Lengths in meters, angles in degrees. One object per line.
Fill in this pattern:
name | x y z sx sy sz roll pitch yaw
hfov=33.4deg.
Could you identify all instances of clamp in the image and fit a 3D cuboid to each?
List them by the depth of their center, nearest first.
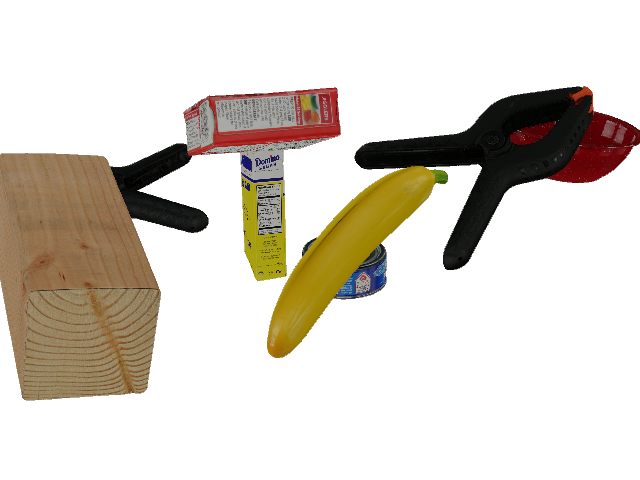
clamp | 0.152 -0.066 0.925 0.210 0.165 0.036 -24 -40 -3
clamp | -0.194 -0.053 1.035 0.171 0.039 0.120 2 37 -7

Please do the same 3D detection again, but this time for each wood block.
wood block | -0.190 0.019 0.805 0.090 0.091 0.206 0 30 -23

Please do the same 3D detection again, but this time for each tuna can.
tuna can | 0.024 0.024 1.062 0.086 0.034 0.086 0 25 0

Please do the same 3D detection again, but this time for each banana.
banana | 0.024 0.008 0.801 0.037 0.198 0.069 42 -5 37

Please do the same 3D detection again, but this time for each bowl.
bowl | 0.268 -0.105 1.178 0.162 0.055 0.162 6 23 -3

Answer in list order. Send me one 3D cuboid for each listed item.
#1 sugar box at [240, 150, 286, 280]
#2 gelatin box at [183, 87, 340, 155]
sugar box | -0.072 -0.048 1.328 0.048 0.176 0.093 -9 25 -11
gelatin box | -0.036 -0.068 0.616 0.073 0.030 0.089 -6 3 -16
